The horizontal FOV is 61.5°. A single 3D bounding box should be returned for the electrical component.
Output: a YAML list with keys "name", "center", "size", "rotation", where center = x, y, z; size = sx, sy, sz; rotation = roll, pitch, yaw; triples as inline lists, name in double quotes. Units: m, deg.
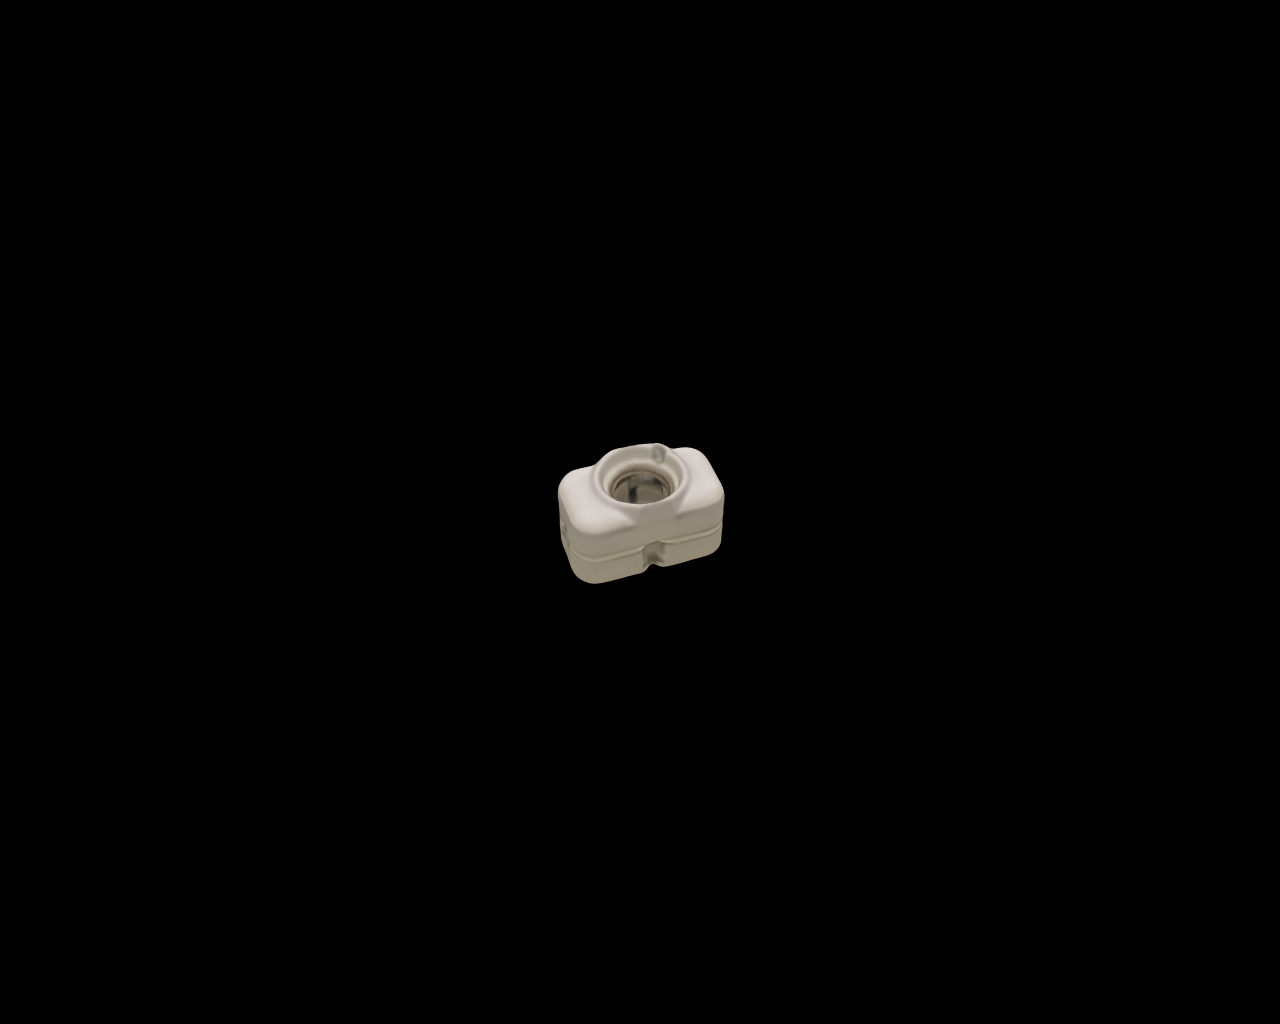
- name: "electrical component"
  center: [0.001, -0.003, 0.650]
  size: [0.095, 0.059, 0.054]
  rotation: [-13, 47, -12]
